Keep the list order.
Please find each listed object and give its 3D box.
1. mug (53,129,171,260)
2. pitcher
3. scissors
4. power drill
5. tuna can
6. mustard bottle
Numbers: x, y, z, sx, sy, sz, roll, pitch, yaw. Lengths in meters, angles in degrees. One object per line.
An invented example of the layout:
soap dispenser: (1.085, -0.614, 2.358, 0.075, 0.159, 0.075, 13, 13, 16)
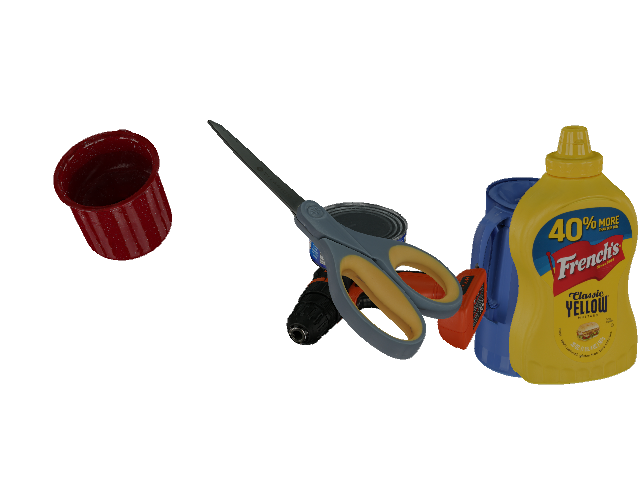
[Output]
mug: (-0.179, -0.046, 0.953, 0.093, 0.117, 0.081, -5, -39, 5)
pitcher: (0.256, 0.051, 1.363, 0.149, 0.243, 0.145, 5, 23, 2)
scissors: (0.014, -0.010, 0.656, 0.096, 0.202, 0.016, -8, -39, -36)
power drill: (0.074, 0.066, 1.142, 0.188, 0.057, 0.184, 9, 30, 21)
tuna can: (0.033, -0.001, 0.935, 0.086, 0.034, 0.086, 1, 26, -1)
mustard bottle: (0.190, 0.009, 0.802, 0.096, 0.192, 0.058, -6, 16, -9)
